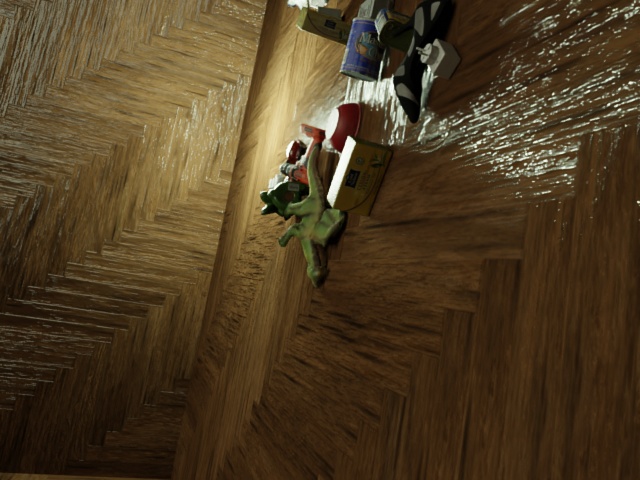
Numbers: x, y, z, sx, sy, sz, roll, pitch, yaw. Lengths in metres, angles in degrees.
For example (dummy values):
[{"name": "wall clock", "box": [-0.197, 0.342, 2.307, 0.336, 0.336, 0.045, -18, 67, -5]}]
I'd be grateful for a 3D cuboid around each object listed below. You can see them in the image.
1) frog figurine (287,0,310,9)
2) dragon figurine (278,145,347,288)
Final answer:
[{"name": "frog figurine", "box": [-0.101, -0.971, 1.979, 0.139, 0.122, 0.158, 48, 7, 26]}, {"name": "dragon figurine", "box": [0.004, -0.073, 1.458, 0.122, 0.411, 0.243, 11, -1, -37]}]
